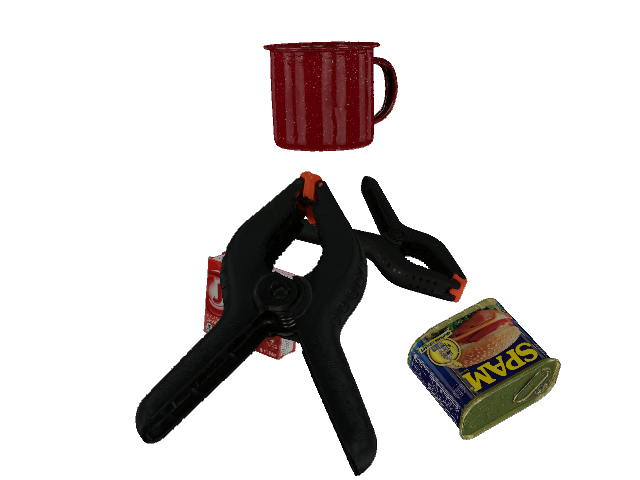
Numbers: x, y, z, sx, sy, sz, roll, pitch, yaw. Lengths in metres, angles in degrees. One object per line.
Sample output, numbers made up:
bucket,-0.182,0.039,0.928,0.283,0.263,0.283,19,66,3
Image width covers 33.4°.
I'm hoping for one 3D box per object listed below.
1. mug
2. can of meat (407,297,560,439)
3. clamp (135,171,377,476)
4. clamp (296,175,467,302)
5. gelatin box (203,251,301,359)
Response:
mug,0.012,-0.118,0.863,0.117,0.081,0.093,-10,15,-32
can of meat,0.137,0.106,0.908,0.102,0.057,0.084,-25,52,-20
clamp,-0.011,0.042,0.555,0.120,0.171,0.039,17,-28,10
clamp,0.074,0.007,1.240,0.164,0.036,0.210,-25,53,-40
gelatin box,-0.062,0.057,0.951,0.089,0.073,0.030,17,22,31
